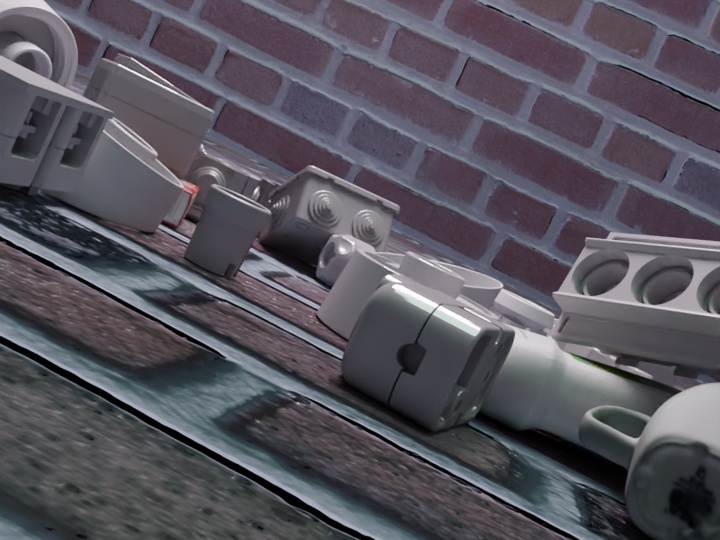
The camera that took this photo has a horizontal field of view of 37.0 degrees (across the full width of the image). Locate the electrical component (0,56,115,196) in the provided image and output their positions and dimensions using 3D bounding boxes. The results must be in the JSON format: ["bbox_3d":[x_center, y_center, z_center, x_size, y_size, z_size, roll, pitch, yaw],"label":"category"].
[{"bbox_3d":[-0.243,-0.103,0.575,0.186,0.060,0.105,27,5,8],"label":"electrical component"}]

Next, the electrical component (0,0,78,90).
[{"bbox_3d":[-0.276,-0.166,0.847,0.060,0.108,0.108,37,10,35],"label":"electrical component"}]

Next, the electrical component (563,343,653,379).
[{"bbox_3d":[0.146,0.079,0.685,0.066,0.055,0.048,25,5,-13],"label":"electrical component"}]

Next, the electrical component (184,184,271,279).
[{"bbox_3d":[-0.081,-0.023,0.648,0.040,0.046,0.040,26,5,-2],"label":"electrical component"}]

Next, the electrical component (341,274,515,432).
[{"bbox_3d":[0.032,0.039,0.523,0.059,0.053,0.095,28,5,18],"label":"electrical component"}]

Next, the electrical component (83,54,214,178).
[{"bbox_3d":[-0.151,-0.112,0.786,0.096,0.061,0.062,24,4,-27],"label":"electrical component"}]

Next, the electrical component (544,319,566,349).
[{"bbox_3d":[0.172,0.078,0.942,0.099,0.064,0.099,13,9,-2],"label":"electrical component"}]

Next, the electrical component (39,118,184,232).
[{"bbox_3d":[-0.162,-0.060,0.669,0.099,0.064,0.099,39,2,-2],"label":"electrical component"}]

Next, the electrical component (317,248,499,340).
[{"bbox_3d":[0.034,0.024,0.669,0.108,0.060,0.108,26,5,-2],"label":"electrical component"}]

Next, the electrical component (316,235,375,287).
[{"bbox_3d":[0.000,0.000,0.853,0.062,0.043,0.043,25,5,-24],"label":"electrical component"}]

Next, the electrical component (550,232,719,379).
[{"bbox_3d":[0.178,0.023,0.597,0.121,0.078,0.063,9,-33,49],"label":"electrical component"}]

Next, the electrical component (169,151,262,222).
[{"bbox_3d":[-0.121,-0.065,0.869,0.080,0.051,0.080,26,5,-2],"label":"electrical component"}]

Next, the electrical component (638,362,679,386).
[{"bbox_3d":[0.265,0.078,1.059,0.060,0.108,0.108,19,6,-14],"label":"electrical component"}]

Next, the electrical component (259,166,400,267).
[{"bbox_3d":[-0.028,-0.038,0.904,0.100,0.048,0.100,23,-22,-21],"label":"electrical component"}]

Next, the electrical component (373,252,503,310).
[{"bbox_3d":[0.044,0.017,0.769,0.099,0.064,0.099,26,4,-2],"label":"electrical component"}]

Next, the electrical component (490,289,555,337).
[{"bbox_3d":[0.121,0.050,0.868,0.078,0.057,0.058,23,5,-32],"label":"electrical component"}]
